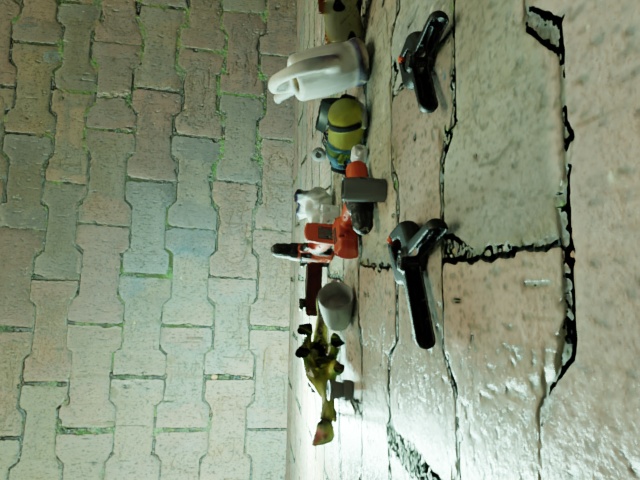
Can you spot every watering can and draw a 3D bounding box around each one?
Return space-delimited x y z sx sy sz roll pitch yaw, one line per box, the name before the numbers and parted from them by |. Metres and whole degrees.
watering can | -0.010 -0.369 1.160 0.349 0.225 0.103 -135 29 -79

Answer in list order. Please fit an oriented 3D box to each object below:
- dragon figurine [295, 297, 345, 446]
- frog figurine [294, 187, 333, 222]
dragon figurine | 0.008 0.346 1.331 0.418 0.122 0.238 -83 -10 -65
frog figurine | 0.005 -0.077 1.526 0.162 0.124 0.134 41 130 32
